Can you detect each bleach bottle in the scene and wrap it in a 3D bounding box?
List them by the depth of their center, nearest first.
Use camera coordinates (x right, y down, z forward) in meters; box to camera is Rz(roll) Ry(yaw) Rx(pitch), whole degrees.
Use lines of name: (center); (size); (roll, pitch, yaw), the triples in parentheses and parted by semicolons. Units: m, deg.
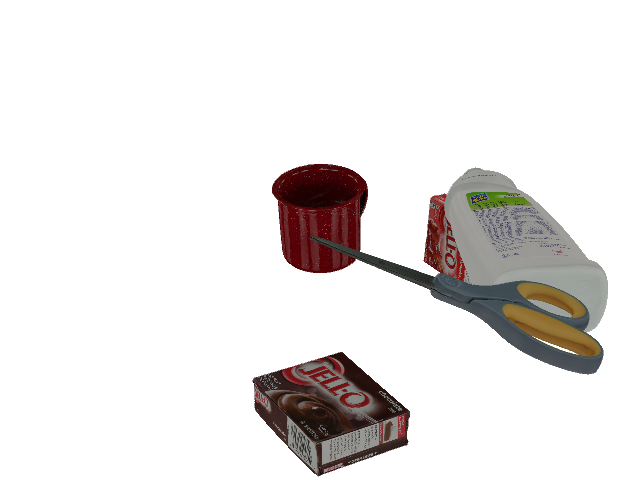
bleach bottle: (0.175, -0.005, 0.977); (0.102, 0.068, 0.251); (-1, 27, -4)

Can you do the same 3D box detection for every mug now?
mug: (0.007, -0.026, 1.092); (0.093, 0.081, 0.117); (22, 40, 33)

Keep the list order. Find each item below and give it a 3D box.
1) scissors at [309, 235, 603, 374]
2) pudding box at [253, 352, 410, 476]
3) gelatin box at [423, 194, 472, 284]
scissors: (0.098, 0.029, 0.716); (0.202, 0.016, 0.096); (28, 28, 17)
pudding box: (0.008, 0.142, 0.891); (0.089, 0.039, 0.114); (-15, 30, -26)
gelatin box: (0.157, -0.001, 1.249); (0.030, 0.089, 0.073); (-15, 32, -31)
